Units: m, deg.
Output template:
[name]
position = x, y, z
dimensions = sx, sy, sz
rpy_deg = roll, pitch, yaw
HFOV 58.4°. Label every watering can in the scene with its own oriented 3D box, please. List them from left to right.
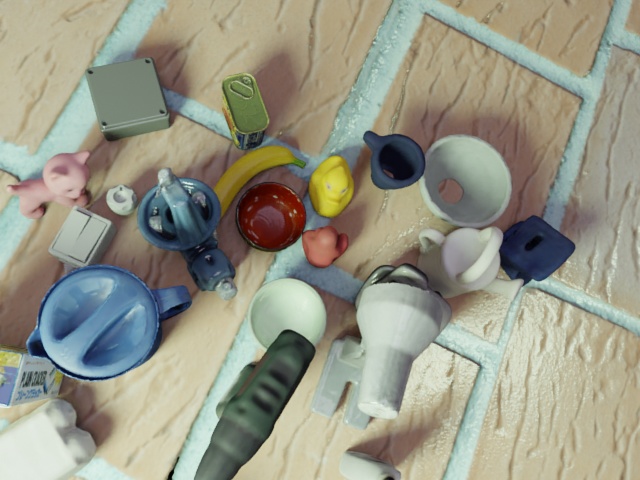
[watering can]
position = 0.240, 0.034, 0.907
dimensions = 0.173, 0.194, 0.101
rpy_deg = 14, 76, -8

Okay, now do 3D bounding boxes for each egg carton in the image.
[egg carton]
position = -0.393, 0.297, 0.787
dimensions = 0.150, 0.069, 0.107
rpy_deg = -33, 86, -16

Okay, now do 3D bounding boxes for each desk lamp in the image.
[desk lamp]
position = 0.083, 0.176, 0.835
dimensions = 0.118, 0.213, 0.203
rpy_deg = 21, 75, -6

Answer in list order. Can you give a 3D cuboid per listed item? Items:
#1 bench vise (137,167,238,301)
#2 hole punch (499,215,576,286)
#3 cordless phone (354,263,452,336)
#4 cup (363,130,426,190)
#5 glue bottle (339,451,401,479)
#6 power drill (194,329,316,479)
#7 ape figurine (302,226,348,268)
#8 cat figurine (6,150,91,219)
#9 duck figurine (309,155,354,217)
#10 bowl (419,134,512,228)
[bench vise]
position = -0.174, -0.019, 0.821
dimensions = 0.207, 0.219, 0.121
rpy_deg = 40, 74, -1
[hole punch]
position = 0.363, 0.016, 0.990
dimensions = 0.109, 0.091, 0.101
rpy_deg = -38, 87, -16
[cordless phone]
position = 0.143, 0.095, 0.879
dimensions = 0.147, 0.185, 0.094
rpy_deg = 30, 74, -4
[cup]
position = 0.110, -0.129, 0.968
dimensions = 0.118, 0.095, 0.092
rpy_deg = 41, 74, -1
[glue bottle]
position = 0.082, 0.337, 0.821
dimensions = 0.078, 0.173, 0.037
rpy_deg = 12, 76, -8
[power drill]
position = -0.094, 0.231, 0.790
dimensions = 0.075, 0.208, 0.230
rpy_deg = 35, 74, -2
[ape figurine]
position = 0.008, 0.003, 0.920
dimensions = 0.078, 0.092, 0.076
rpy_deg = 26, 74, -5
[cat figurine]
position = -0.393, -0.086, 0.844
dimensions = 0.128, 0.117, 0.067
rpy_deg = -17, 82, -14
[duck figurine]
position = 0.025, -0.096, 0.948
dimensions = 0.077, 0.086, 0.104
rpy_deg = 14, 76, -8
[bowl]
position = 0.242, -0.094, 0.997
dimensions = 0.167, 0.074, 0.167
rpy_deg = 2, 78, -11
